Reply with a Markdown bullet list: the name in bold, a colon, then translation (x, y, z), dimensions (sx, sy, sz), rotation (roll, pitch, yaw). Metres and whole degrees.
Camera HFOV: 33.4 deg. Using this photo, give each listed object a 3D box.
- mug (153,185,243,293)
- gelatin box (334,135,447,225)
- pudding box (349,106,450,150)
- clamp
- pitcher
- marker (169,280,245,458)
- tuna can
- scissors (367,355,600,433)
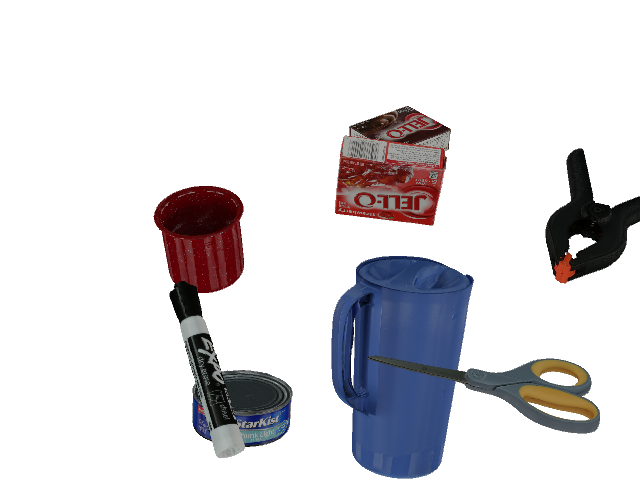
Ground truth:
- **mug**: translation (-0.133, -0.003, 1.134), dimensions (0.117, 0.081, 0.093), rotation (27, 47, 33)
- **gelatin box**: translation (0.059, -0.050, 0.917), dimensions (0.089, 0.030, 0.073), rotation (8, -39, 3)
- **pudding box**: translation (0.109, -0.141, 1.475), dimensions (0.113, 0.039, 0.090), rotation (-24, 40, -30)
- **clamp**: translation (0.273, -0.028, 1.085), dimensions (0.120, 0.039, 0.171), rotation (29, 54, 32)
- **pitcher**: translation (0.089, 0.148, 1.231), dimensions (0.149, 0.243, 0.145), rotation (6, 16, 6)
- **marker**: translation (-0.074, 0.080, 0.684), dimensions (0.020, 0.121, 0.020), rotation (-16, -26, -9)
- **tuna can**: translation (-0.068, 0.144, 0.916), dimensions (0.086, 0.034, 0.086), rotation (3, 16, -1)
- **scissors**: translation (0.151, 0.116, 0.941), dimensions (0.202, 0.016, 0.096), rotation (20, 33, 21)
